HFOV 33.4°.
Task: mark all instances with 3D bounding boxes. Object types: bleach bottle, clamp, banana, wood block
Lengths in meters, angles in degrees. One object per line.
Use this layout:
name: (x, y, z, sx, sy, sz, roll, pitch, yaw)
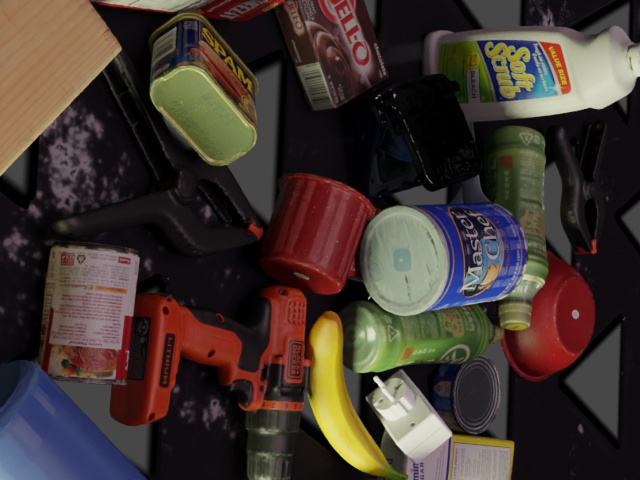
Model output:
bleach bottle: (0.218, -0.175, 1.069, 0.067, 0.251, 0.102, -1, 90, -45)
clamp: (0.330, -0.071, 1.331, 0.120, 0.039, 0.171, -21, 108, -37)
banana: (0.022, 0.150, 0.999, 0.198, 0.070, 0.037, 65, 28, -23)
wood block: (-0.244, -0.097, 0.724, 0.205, 0.090, 0.090, -54, 126, -31)
clamp: (-0.127, -0.036, 0.871, 0.209, 0.036, 0.164, 41, 54, -40)

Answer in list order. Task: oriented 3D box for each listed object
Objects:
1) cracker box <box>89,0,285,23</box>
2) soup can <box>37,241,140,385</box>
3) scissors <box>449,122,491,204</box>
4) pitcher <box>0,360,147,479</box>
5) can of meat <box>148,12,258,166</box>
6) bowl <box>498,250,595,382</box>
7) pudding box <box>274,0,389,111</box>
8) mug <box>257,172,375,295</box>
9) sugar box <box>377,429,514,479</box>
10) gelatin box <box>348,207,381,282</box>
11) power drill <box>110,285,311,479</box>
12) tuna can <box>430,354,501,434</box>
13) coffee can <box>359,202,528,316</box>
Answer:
cracker box: (-0.132, -0.269, 0.841, 0.213, 0.072, 0.164, -4, 86, -44)
soup can: (-0.175, 0.056, 0.806, 0.068, 0.069, 0.102, 12, 81, -44)
scissors: (0.145, -0.058, 1.151, 0.016, 0.096, 0.202, 54, 18, -64)
pitcher: (-0.185, 0.212, 0.763, 0.242, 0.145, 0.149, 57, 41, -24)
can of meat: (-0.094, -0.122, 0.868, 0.102, 0.057, 0.084, 48, 21, -33)
bowl: (0.279, 0.089, 1.266, 0.161, 0.055, 0.162, 1, 89, -45)
pudding box: (0.012, -0.190, 1.014, 0.089, 0.039, 0.113, -35, 114, -40)
mug: (-0.006, 0.001, 0.964, 0.117, 0.093, 0.081, 88, 19, -70)
sugar box: (0.133, 0.250, 1.126, 0.175, 0.048, 0.093, 15, 79, -40)
gelatin box: (0.052, 0.006, 1.058, 0.089, 0.030, 0.073, 16, 79, -43)
power drill: (-0.086, 0.122, 0.902, 0.187, 0.057, 0.184, 13, 76, -47)
tuna can: (0.159, 0.166, 1.159, 0.085, 0.034, 0.086, 1, 89, -45)
coffee can: (0.121, 0.015, 1.032, 0.140, 0.103, 0.103, -4, 92, -47)
